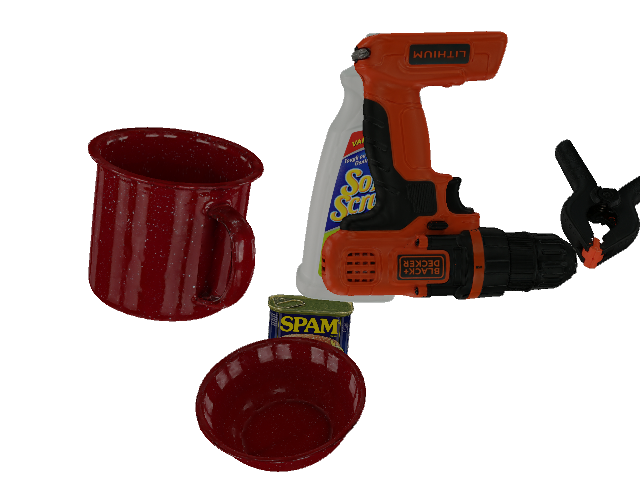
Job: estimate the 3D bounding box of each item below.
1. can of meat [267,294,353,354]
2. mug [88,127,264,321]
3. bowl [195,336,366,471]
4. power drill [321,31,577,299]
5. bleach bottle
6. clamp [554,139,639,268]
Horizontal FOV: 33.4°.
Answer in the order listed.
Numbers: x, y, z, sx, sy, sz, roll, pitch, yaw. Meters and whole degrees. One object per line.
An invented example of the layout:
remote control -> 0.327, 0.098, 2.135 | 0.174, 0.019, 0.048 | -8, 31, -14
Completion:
can of meat -> -0.015, 0.114, 1.276 | 0.102, 0.084, 0.057 | 4, 14, -3
mug -> -0.074, -0.004, 0.572 | 0.093, 0.081, 0.117 | -12, 30, -42
bowl -> -0.035, 0.165, 1.014 | 0.162, 0.055, 0.162 | -5, 37, 3
power drill -> 0.092, -0.051, 0.750 | 0.184, 0.188, 0.057 | -1, 5, -8
bleach bottle -> 0.037, -0.067, 1.000 | 0.102, 0.251, 0.068 | 4, 22, -3
clamp -> 0.285, -0.043, 1.109 | 0.120, 0.039, 0.171 | 17, 45, 20
